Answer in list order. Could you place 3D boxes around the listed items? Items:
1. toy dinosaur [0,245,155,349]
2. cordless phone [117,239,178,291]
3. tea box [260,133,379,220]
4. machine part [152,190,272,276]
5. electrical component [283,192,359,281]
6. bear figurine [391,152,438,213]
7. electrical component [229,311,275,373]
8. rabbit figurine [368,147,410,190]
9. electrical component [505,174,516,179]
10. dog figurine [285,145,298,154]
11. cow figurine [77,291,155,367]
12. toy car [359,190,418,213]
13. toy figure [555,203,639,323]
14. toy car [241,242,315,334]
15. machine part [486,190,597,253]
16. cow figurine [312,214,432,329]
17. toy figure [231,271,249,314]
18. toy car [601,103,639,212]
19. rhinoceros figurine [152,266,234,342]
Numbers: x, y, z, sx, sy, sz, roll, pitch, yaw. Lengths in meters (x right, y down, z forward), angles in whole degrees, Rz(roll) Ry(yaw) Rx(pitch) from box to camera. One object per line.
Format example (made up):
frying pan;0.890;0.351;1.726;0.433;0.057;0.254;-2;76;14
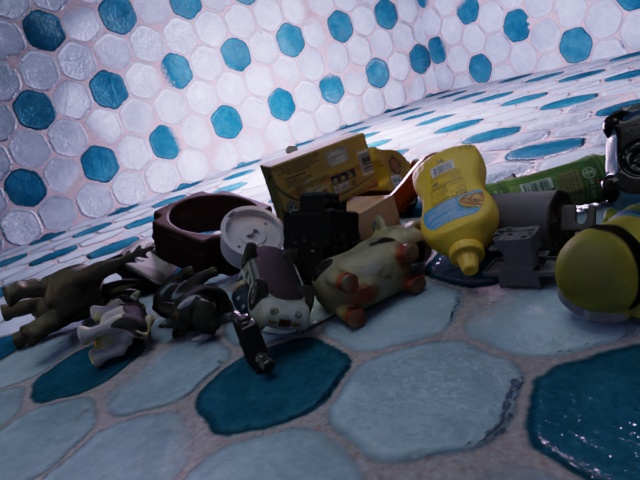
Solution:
toy dinosaur;-0.416;0.090;0.907;0.198;0.105;0.472;-27;4;-39
cordless phone;-0.296;0.042;1.074;0.184;0.088;0.147;-9;16;9
tea box;-0.001;-0.104;0.877;0.170;0.098;0.068;-21;17;-15
machine part;-0.202;-0.015;1.036;0.201;0.087;0.201;19;33;28
electrical component;-0.002;-0.002;0.786;0.058;0.134;0.115;3;-2;-41
bear figurine;0.200;-0.078;0.915;0.132;0.120;0.195;-59;-13;0
electrical component;-0.078;0.114;0.609;0.021;0.063;0.094;-23;18;-20
rabbit figurine;0.108;-0.130;1.168;0.173;0.122;0.162;-29;2;41
electrical component;0.310;-0.071;0.868;0.078;0.045;0.102;-43;6;17
dog figurine;-0.048;-0.077;1.136;0.121;0.190;0.172;22;44;6
cow figurine;-0.295;0.121;0.816;0.098;0.068;0.167;-19;16;-4
toy car;0.086;-0.072;1.003;0.202;0.053;0.089;-1;-1;-18
toy figure;0.294;0.010;0.513;0.180;0.089;0.082;-28;11;-25
toy car;-0.059;0.055;0.696;0.073;0.056;0.202;9;19;-17
machine part;0.240;-0.024;0.713;0.079;0.079;0.243;-30;20;-36
cow figurine;0.074;0.031;0.705;0.195;0.085;0.127;-27;24;-27
toy figure;-0.099;0.073;0.791;0.058;0.064;0.154;11;14;1
toy car;0.426;-0.095;0.690;0.109;0.161;0.102;-14;-29;37
rhinoceros figurine;-0.193;0.093;0.793;0.112;0.073;0.190;-26;17;-31
